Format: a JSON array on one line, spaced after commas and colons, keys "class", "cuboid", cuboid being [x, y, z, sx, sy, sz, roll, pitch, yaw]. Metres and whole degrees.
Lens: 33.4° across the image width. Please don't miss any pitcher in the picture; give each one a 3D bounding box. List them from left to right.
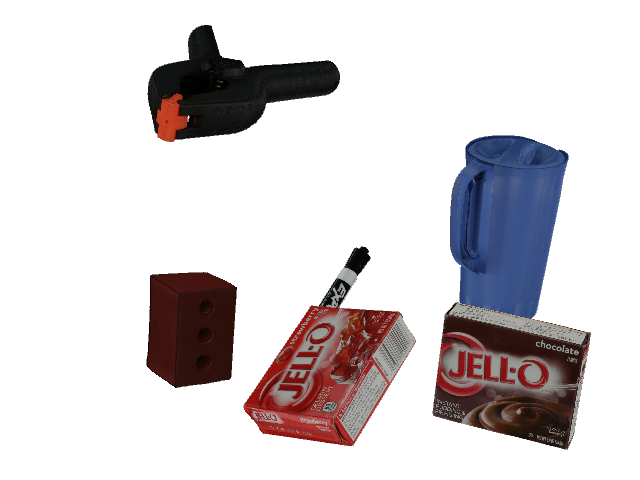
[{"class": "pitcher", "cuboid": [0.243, -0.010, 1.433, 0.149, 0.243, 0.145, 4, 24, 4]}]

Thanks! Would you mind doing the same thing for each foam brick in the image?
[{"class": "foam brick", "cuboid": [-0.102, 0.068, 0.839, 0.052, 0.078, 0.051, -4, 14, -34]}]

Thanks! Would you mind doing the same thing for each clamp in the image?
[{"class": "clamp", "cuboid": [-0.074, -0.112, 0.744, 0.120, 0.039, 0.171, 18, 27, 25]}]

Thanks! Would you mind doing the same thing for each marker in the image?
[{"class": "marker", "cuboid": [0.013, 0.056, 1.024, 0.020, 0.121, 0.020, 29, -18, 11]}]

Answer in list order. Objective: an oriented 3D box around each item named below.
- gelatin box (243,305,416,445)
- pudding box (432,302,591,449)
[{"class": "gelatin box", "cuboid": [0.006, 0.081, 0.653, 0.073, 0.030, 0.089, 1, 43, 41]}, {"class": "pudding box", "cuboid": [0.149, 0.105, 0.842, 0.114, 0.090, 0.039, 11, 21, 18]}]
